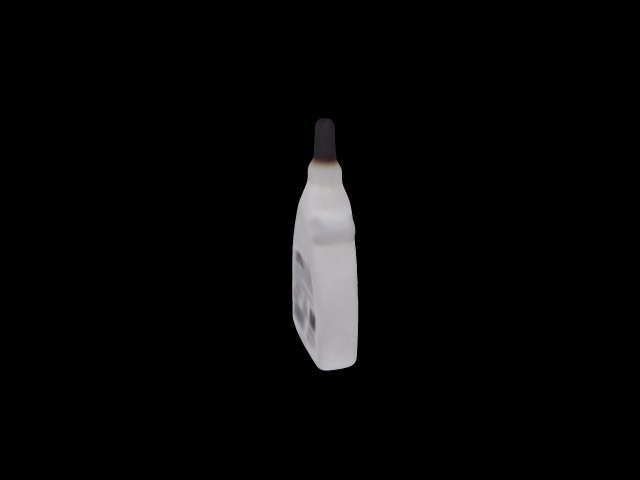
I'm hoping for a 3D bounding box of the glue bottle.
[{"bbox_3d":[0.004,0.001,0.400,0.037,0.173,0.078,-8,28,-16],"label":"glue bottle"}]
